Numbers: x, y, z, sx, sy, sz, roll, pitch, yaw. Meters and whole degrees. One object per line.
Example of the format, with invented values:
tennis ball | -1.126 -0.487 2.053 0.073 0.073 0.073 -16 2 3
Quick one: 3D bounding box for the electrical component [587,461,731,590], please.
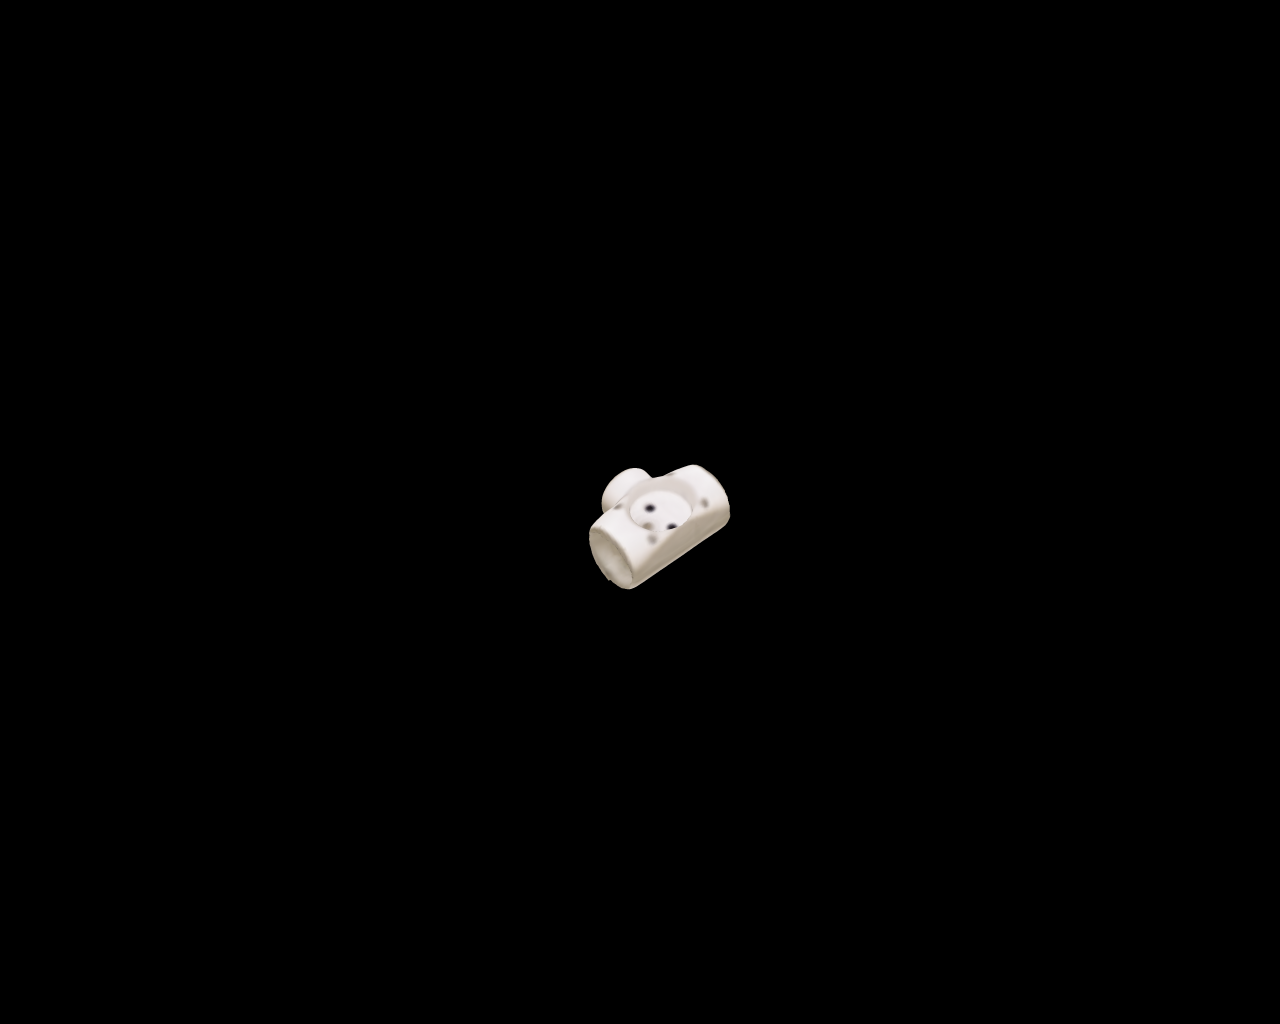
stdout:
electrical component | 0.001 -0.003 0.650 0.077 0.044 0.079 -33 58 -24
